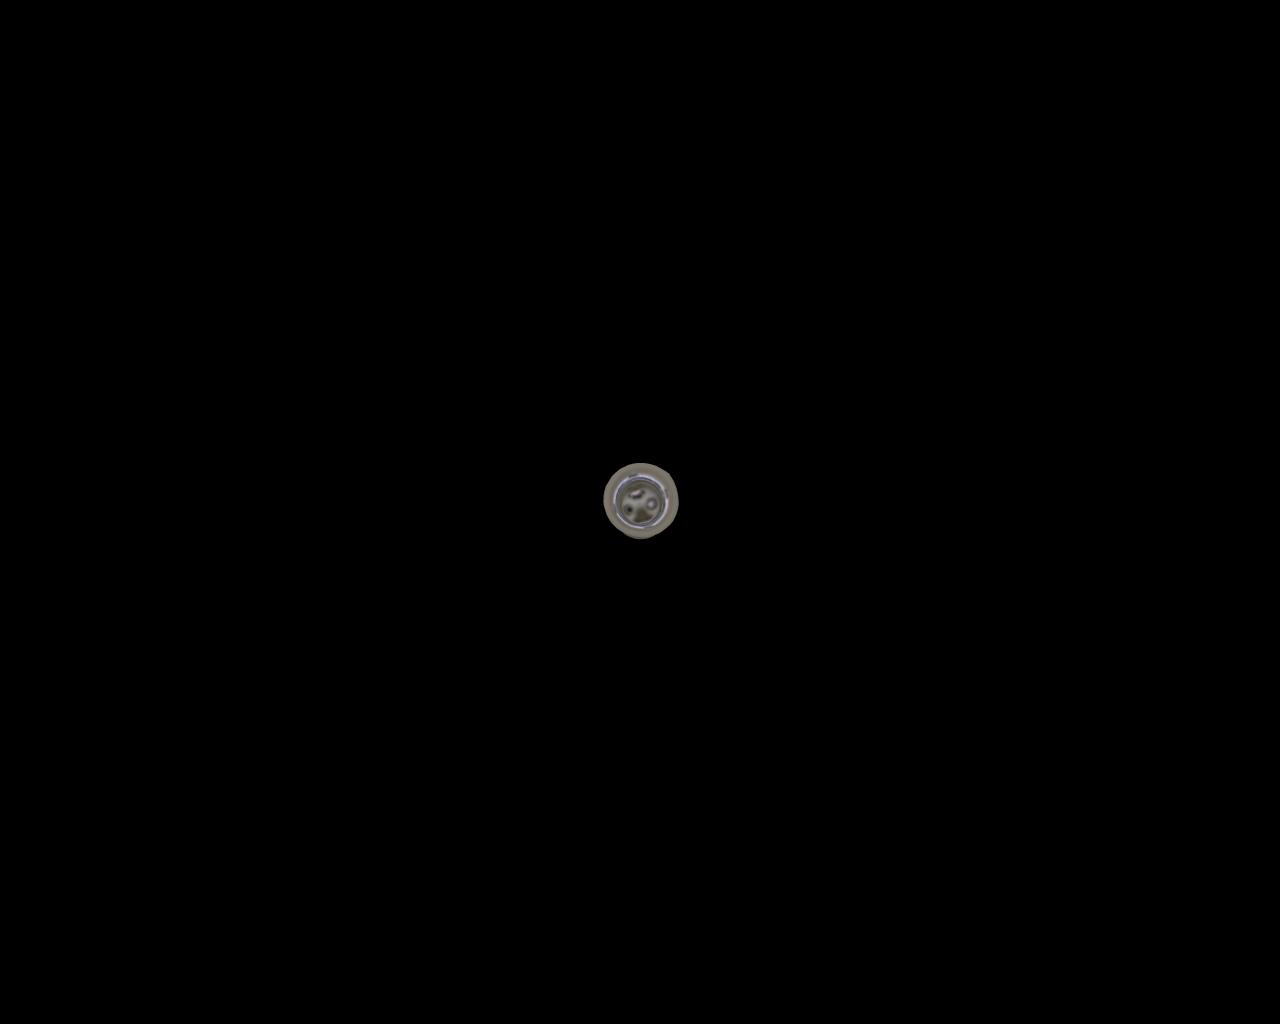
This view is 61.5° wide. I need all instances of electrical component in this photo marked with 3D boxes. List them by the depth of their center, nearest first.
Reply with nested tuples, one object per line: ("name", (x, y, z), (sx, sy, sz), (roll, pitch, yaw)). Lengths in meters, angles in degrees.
("electrical component", (0.001, -0.003, 0.650), (0.044, 0.044, 0.065), (0, -9, 0))
